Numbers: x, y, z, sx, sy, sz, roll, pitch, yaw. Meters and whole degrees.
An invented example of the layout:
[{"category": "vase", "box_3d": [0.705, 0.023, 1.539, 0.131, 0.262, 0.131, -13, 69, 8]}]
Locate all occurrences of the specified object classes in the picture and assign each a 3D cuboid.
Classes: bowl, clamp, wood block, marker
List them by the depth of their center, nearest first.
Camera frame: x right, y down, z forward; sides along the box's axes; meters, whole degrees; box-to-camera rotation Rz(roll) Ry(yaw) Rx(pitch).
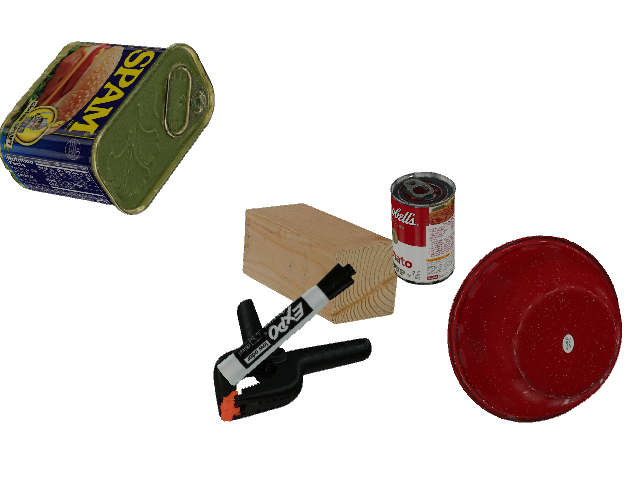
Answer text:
[{"category": "marker", "box_3d": [-0.023, 0.059, 0.771, 0.121, 0.020, 0.020, -40, 5, -5]}, {"category": "bowl", "box_3d": [0.189, 0.079, 0.879, 0.162, 0.162, 0.055, 0, 7, -16]}, {"category": "clamp", "box_3d": [-0.043, 0.133, 1.139, 0.165, 0.036, 0.209, 13, 26, 12]}, {"category": "wood block", "box_3d": [-0.004, 0.023, 1.299, 0.090, 0.090, 0.206, -7, 18, -33]}]

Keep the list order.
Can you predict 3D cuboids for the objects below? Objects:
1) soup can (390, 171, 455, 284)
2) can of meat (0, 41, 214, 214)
[{"category": "soup can", "box_3d": [0.109, -0.013, 1.132, 0.068, 0.102, 0.068, -3, 33, 2]}, {"category": "can of meat", "box_3d": [-0.124, -0.069, 0.615, 0.084, 0.102, 0.057, 10, -36, 32]}]
